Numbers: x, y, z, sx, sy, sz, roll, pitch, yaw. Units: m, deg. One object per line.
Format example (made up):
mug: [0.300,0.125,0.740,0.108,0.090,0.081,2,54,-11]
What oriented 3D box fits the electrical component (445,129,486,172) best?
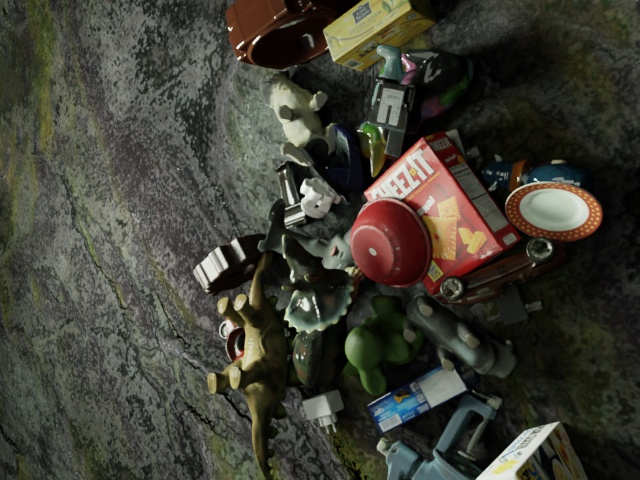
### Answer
electrical component: [0.221,-0.140,0.893,0.102,0.045,0.078,-27,79,37]

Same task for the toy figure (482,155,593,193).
toy figure: [0.323,-0.089,0.810,0.155,0.057,0.064,16,67,40]

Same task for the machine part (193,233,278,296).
machine part: [-0.174,0.052,1.135,0.179,0.179,0.056,-40,72,32]

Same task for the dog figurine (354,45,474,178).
dog figurine: [0.149,-0.208,0.913,0.192,0.108,0.219,20,109,33]

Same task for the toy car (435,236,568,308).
toy car: [0.273,0.057,0.811,0.202,0.089,0.053,-28,66,18]

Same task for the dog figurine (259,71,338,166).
dog figurine: [-0.049,-0.242,1.086,0.191,0.121,0.172,-127,28,-56]

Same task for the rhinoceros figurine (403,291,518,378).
rhinoceros figurine: [0.222,0.157,0.861,0.190,0.112,0.073,32,107,10]

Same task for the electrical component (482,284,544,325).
electrical component: [0.305,0.100,0.857,0.094,0.021,0.063,-26,76,36]

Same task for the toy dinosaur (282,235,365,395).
toy dinosaur: [-0.002,0.180,0.959,0.131,0.192,0.404,8,116,13]

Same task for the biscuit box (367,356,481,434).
biscuit box: [0.177,0.270,0.939,0.202,0.063,0.059,-40,70,32]

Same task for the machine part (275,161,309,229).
machine part: [-0.061,-0.094,1.117,0.084,0.039,0.138,-16,83,51]

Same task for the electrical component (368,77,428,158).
electrical component: [0.117,-0.191,0.846,0.075,0.048,0.119,26,112,32]

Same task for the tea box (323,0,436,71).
tea box: [0.103,-0.374,0.941,0.170,0.098,0.068,-24,79,35]

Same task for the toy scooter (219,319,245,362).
toy scooter: [-0.152,0.232,1.187,0.135,0.075,0.184,-43,63,30]

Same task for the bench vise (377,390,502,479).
bench vise: [0.215,0.350,0.886,0.224,0.128,0.240,27,88,43]

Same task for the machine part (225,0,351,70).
machine part: [-0.054,-0.399,0.995,0.201,0.201,0.087,-21,82,37]

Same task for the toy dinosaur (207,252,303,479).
toy dinosaur: [-0.113,0.259,1.071,0.105,0.198,0.471,0,82,47]

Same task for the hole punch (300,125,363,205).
hole punch: [0.037,-0.141,0.985,0.092,0.115,0.142,-40,27,3]

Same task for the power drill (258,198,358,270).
power drill: [-0.002,-0.003,1.024,0.207,0.086,0.231,23,118,0]

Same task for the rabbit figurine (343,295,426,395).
rabbit figurine: [0.093,0.179,0.931,0.121,0.170,0.159,33,111,32]
